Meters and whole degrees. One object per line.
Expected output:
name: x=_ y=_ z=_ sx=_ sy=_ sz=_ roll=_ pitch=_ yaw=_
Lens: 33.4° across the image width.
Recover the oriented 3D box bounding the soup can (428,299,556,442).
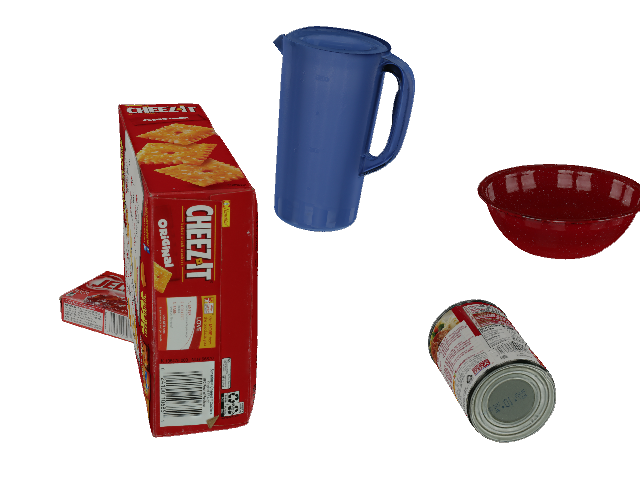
soup can: x=0.127 y=0.095 z=0.797 sx=0.068 sy=0.068 sz=0.102 roll=0 pitch=22 yaw=-11

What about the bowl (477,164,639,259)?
bowl: x=0.234 y=-0.025 z=1.043 sx=0.162 sy=0.055 sz=0.162 roll=-1 pitch=23 yaw=0

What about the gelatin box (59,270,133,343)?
gelatin box: x=-0.187 y=0.060 z=1.003 sx=0.089 sy=0.030 sz=0.073 roll=14 pitch=23 yaw=23

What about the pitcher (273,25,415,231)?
pitcher: x=0.016 y=-0.136 z=1.329 sx=0.144 sy=0.243 sz=0.149 roll=-3 pitch=25 yaw=-21

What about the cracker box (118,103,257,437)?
cracker box: x=-0.096 y=0.009 z=0.735 sx=0.072 sy=0.164 sz=0.214 roll=-3 pitch=21 yaw=-14
